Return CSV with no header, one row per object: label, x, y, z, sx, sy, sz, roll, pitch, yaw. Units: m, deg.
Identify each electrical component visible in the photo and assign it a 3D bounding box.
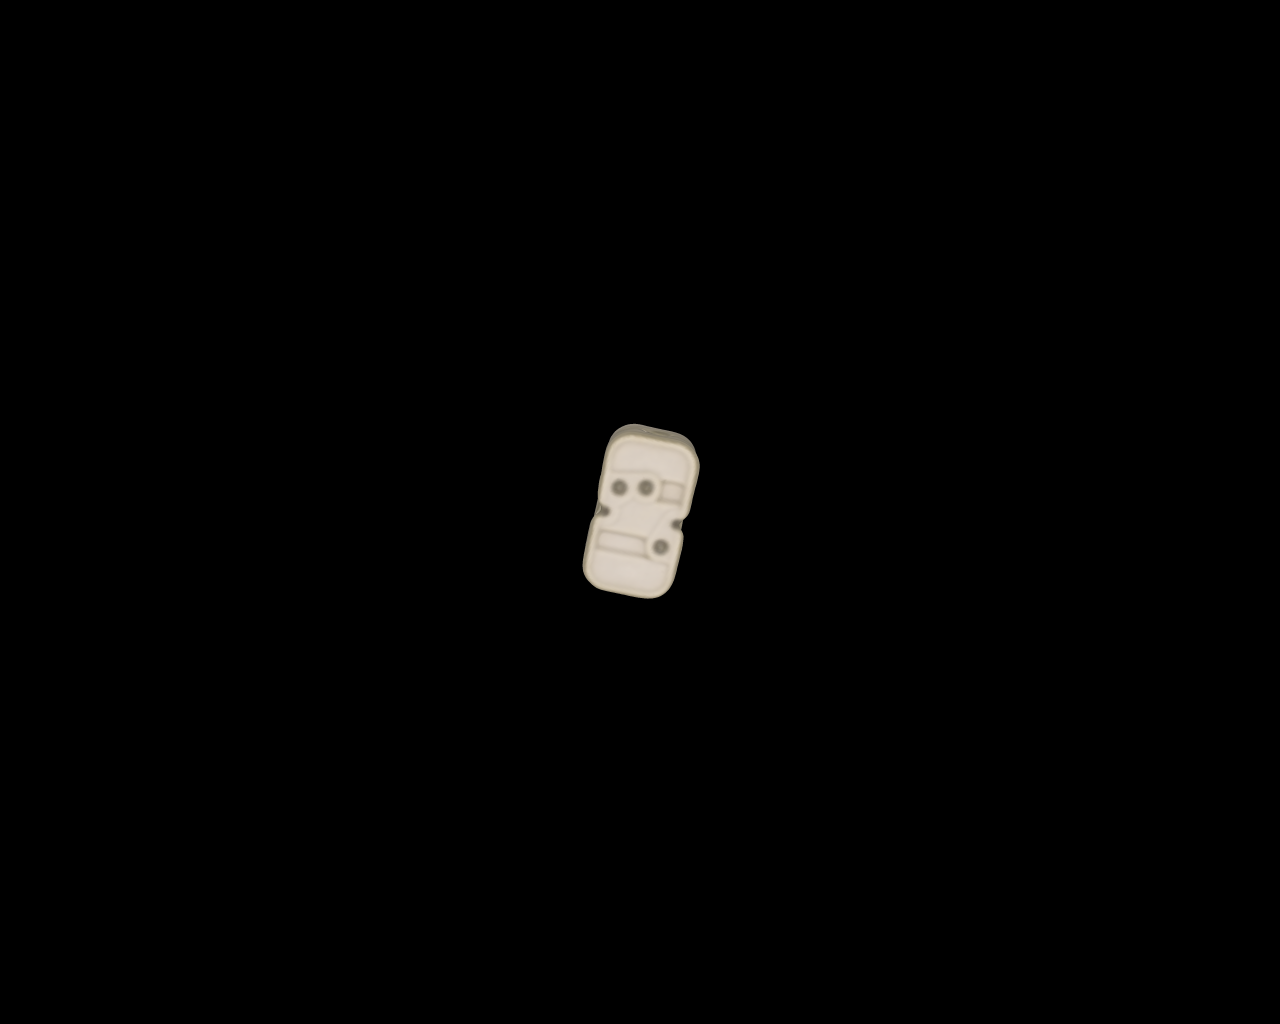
electrical component,0.001,-0.003,0.650,0.054,0.095,0.059,11,11,-2
